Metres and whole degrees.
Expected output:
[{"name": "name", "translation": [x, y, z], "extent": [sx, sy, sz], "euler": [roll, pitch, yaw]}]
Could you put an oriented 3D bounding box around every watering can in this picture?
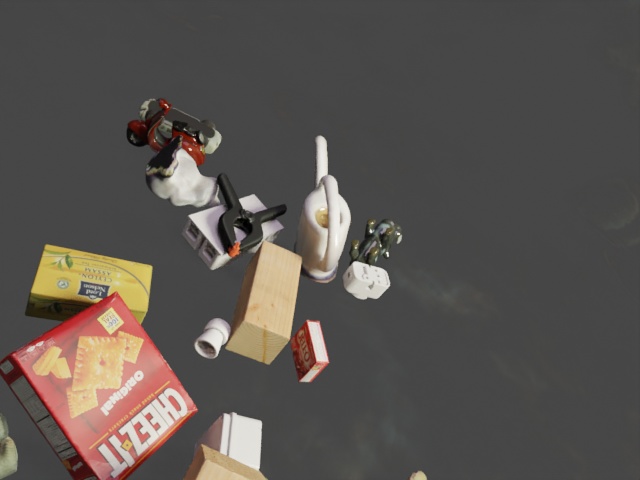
[{"name": "watering can", "translation": [0.003, -0.057, 1.139], "extent": [0.104, 0.219, 0.356], "euler": [5, 44, -11]}]

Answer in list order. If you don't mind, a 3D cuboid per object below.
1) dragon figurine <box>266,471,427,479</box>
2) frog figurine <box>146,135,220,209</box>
[{"name": "dragon figurine", "translation": [-0.011, 0.421, 0.709], "extent": [0.244, 0.119, 0.417], "euler": [33, 35, 10]}, {"name": "frog figurine", "translation": [-0.288, -0.122, 1.101], "extent": [0.156, 0.122, 0.140], "euler": [53, 10, -43]}]
